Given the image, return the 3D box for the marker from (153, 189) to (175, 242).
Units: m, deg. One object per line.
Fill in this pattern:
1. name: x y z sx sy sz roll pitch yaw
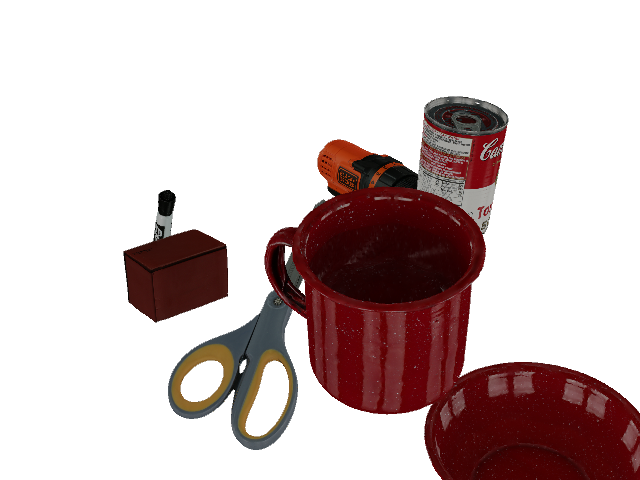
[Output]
1. marker: -0.174 -0.008 1.177 0.020 0.121 0.020 8 42 -8

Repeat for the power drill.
1. power drill: 0.056 0.007 1.077 0.057 0.188 0.185 -8 26 -32

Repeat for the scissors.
1. scissors: -0.049 0.051 0.742 0.096 0.201 0.016 0 -37 7

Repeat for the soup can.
1. soup can: 0.113 -0.059 0.883 0.068 0.102 0.068 4 31 -2

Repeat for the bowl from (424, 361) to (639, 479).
1. bowl: 0.154 0.160 0.766 0.162 0.055 0.162 -1 36 0

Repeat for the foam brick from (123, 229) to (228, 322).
1. foam brick: -0.128 0.029 0.948 0.078 0.051 0.053 -19 29 -32

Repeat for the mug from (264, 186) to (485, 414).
1. mug: 0.023 0.029 0.541 0.117 0.081 0.093 17 43 22
